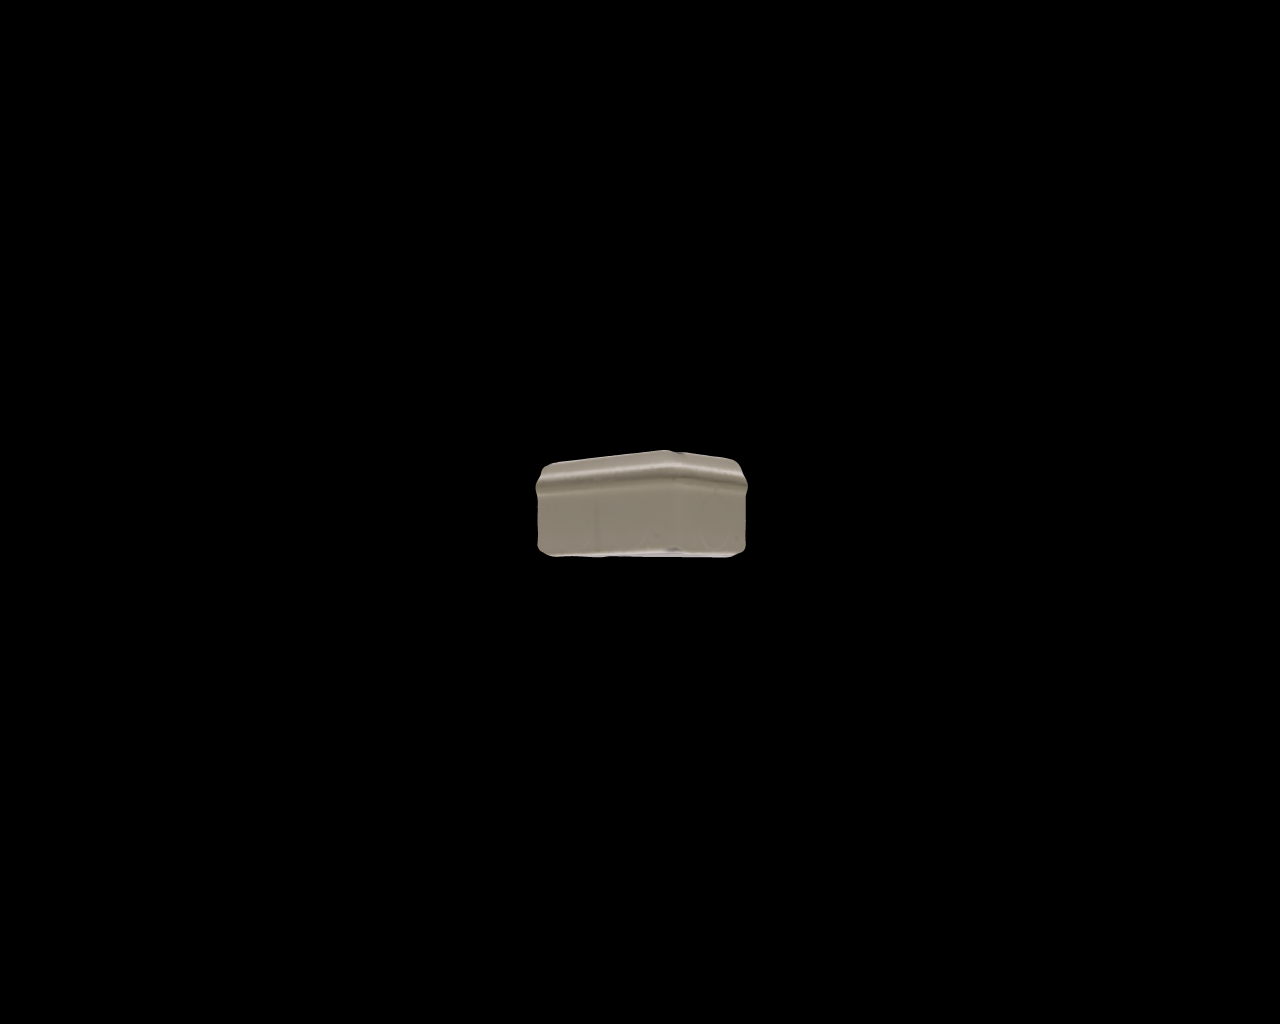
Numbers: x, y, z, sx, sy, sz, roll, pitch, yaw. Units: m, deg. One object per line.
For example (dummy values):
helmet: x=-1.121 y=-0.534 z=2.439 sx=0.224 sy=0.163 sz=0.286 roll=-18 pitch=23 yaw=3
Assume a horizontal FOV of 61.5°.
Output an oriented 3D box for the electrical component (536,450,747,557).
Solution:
electrical component: x=0.001 y=-0.003 z=0.650 sx=0.113 sy=0.057 sz=0.078 roll=-3 pitch=-5 yaw=37
